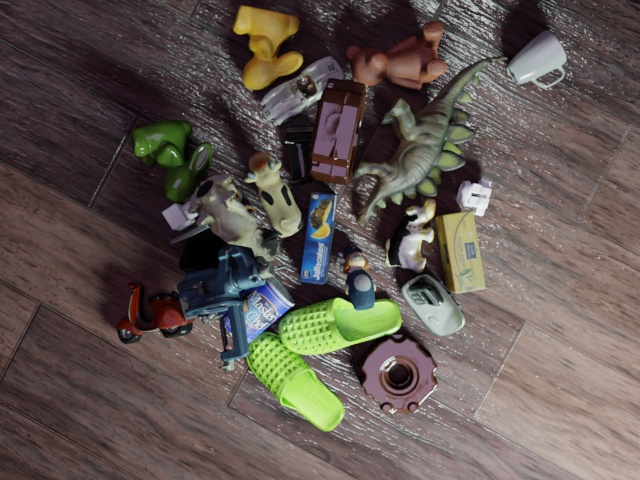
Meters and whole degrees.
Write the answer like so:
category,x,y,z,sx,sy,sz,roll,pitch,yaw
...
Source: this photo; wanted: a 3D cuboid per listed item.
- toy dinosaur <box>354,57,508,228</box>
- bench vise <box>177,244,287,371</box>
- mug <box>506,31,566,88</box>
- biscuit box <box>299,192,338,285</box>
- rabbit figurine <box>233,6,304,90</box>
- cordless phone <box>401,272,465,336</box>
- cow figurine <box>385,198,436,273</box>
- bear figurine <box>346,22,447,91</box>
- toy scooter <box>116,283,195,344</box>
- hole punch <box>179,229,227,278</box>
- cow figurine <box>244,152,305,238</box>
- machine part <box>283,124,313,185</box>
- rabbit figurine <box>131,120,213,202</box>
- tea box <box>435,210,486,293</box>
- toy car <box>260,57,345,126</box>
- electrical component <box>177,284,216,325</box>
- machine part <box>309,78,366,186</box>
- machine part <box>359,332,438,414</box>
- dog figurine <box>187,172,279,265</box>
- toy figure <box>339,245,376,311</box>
category,x,y,z,sx,sy,sz,roll,pitch,yaw
toy dinosaur,0.222,-0.219,1.169,0.198,0.105,0.471,30,101,-5
bench vise,-0.178,0.137,1.077,0.224,0.128,0.240,-12,78,12
mug,0.470,-0.378,1.169,0.107,0.081,0.109,-31,95,14
biscuit box,-0.002,-0.004,1.197,0.059,0.063,0.202,7,90,4
rabbit figurine,-0.116,-0.415,1.190,0.162,0.122,0.173,14,105,-7
cordless phone,0.251,0.137,1.126,0.089,0.184,0.146,-38,89,-2
cow figurine,0.201,-0.015,1.187,0.098,0.068,0.167,13,90,9
bear figurine,0.158,-0.387,1.157,0.196,0.132,0.120,-2,86,-3
toy scooter,-0.377,0.157,1.211,0.184,0.075,0.135,-9,89,7
hole punch,-0.246,0.044,1.206,0.142,0.092,0.116,9,58,5
cow figurine,-0.101,-0.099,1.169,0.085,0.127,0.194,-24,92,-1
machine part,-0.041,-0.193,1.210,0.084,0.039,0.138,1,89,-3
rabbit figurine,-0.316,-0.169,1.190,0.159,0.121,0.170,-19,84,-15
tea box,0.302,0.025,1.166,0.068,0.098,0.169,-8,88,2
toy car,-0.040,-0.331,1.199,0.202,0.056,0.073,-32,89,2
electrical component,-0.267,0.136,1.174,0.078,0.045,0.102,-9,73,-18
machine part,0.037,-0.221,1.124,0.087,0.201,0.201,13,91,5
machine part,0.174,0.296,1.194,0.179,0.056,0.179,0,89,3
dog figurine,-0.180,-0.041,1.171,0.121,0.172,0.190,-34,131,12
toy figure,0.084,0.076,1.177,0.064,0.058,0.154,8,60,-37
